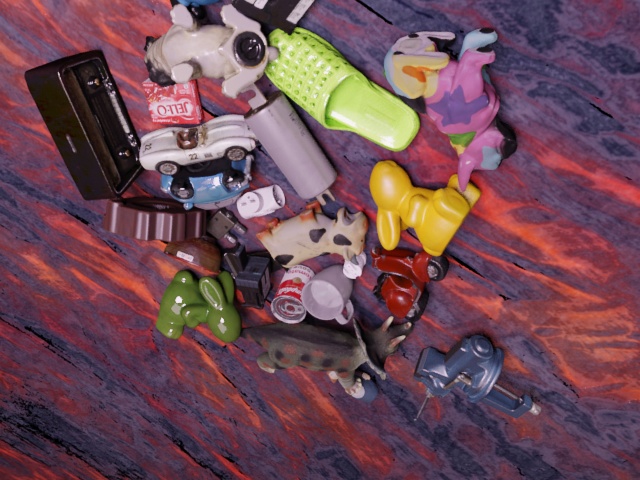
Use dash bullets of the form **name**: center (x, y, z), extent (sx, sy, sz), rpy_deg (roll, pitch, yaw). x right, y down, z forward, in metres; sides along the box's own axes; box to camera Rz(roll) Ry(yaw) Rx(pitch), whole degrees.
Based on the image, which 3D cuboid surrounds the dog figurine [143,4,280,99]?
- **dog figurine**: center (-0.170, -0.278, 0.813), extent (0.172, 0.191, 0.121), rpy_deg (10, 98, -26)

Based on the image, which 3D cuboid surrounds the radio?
- **radio**: center (-0.385, -0.193, 0.909), extent (0.073, 0.131, 0.229), rpy_deg (-2, 123, 16)

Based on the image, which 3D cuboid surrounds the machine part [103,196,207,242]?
- **machine part**: center (-0.294, -0.041, 0.969), extent (0.179, 0.179, 0.056), rpy_deg (10, 101, 8)

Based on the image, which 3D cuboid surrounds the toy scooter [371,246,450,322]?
- **toy scooter**: center (0.145, 0.070, 0.984), extent (0.135, 0.075, 0.183), rpy_deg (21, 137, 5)

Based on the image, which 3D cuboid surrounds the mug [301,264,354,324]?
- **mug**: center (0.030, 0.098, 1.013), extent (0.081, 0.107, 0.109), rpy_deg (-38, 97, 31)

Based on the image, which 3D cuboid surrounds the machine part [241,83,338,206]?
- **machine part**: center (-0.046, -0.153, 0.879), extent (0.079, 0.079, 0.243), rpy_deg (-22, 118, 27)

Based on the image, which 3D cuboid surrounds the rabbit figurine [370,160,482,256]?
- **rabbit figurine**: center (0.156, -0.061, 0.892), extent (0.173, 0.122, 0.162), rpy_deg (34, 137, 7)

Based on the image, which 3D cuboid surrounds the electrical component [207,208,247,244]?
- **electrical component**: center (-0.191, -0.034, 1.038), extent (0.094, 0.021, 0.063), rpy_deg (40, 124, -13)

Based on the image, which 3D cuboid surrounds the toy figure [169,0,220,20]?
- **toy figure**: center (-0.153, -0.393, 0.742), extent (0.089, 0.082, 0.180), rpy_deg (40, 127, -15)

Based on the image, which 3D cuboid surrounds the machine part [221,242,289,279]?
- **machine part**: center (-0.126, 0.041, 1.065), extent (0.139, 0.039, 0.084), rpy_deg (-6, 117, 20)

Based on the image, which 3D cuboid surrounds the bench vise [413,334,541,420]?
- **bench vise**: center (0.316, 0.290, 1.073), extent (0.241, 0.129, 0.223), rpy_deg (29, 125, 2)

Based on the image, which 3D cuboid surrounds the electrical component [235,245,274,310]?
- **electrical component**: center (-0.125, 0.064, 1.013), extent (0.048, 0.075, 0.119), rpy_deg (7, 126, 13)

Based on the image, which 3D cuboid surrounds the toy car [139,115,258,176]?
- **toy car**: center (-0.200, -0.160, 0.892), extent (0.202, 0.073, 0.056), rpy_deg (-12, 144, 3)

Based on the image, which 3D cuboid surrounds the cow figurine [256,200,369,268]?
- **cow figurine**: center (-0.002, -0.003, 0.973), extent (0.195, 0.085, 0.127), rpy_deg (-20, 111, 23)

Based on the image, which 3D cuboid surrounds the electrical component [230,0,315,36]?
- **electrical component**: center (-0.063, -0.355, 0.719), extent (0.134, 0.058, 0.115), rpy_deg (12, 135, -45)

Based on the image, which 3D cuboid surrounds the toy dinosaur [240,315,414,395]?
- **toy dinosaur**: center (-0.016, 0.208, 1.067), extent (0.405, 0.131, 0.192), rpy_deg (6, 145, 2)

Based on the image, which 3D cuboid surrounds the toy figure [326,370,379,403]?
- **toy figure**: center (0.060, 0.299, 1.186), extent (0.154, 0.058, 0.064), rpy_deg (38, 86, -11)

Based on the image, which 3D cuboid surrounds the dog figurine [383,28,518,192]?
- **dog figurine**: center (0.191, -0.182, 0.785), extent (0.192, 0.108, 0.218), rpy_deg (1, 127, 13)

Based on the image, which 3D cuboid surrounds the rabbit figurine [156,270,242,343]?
- **rabbit figurine**: center (-0.229, 0.138, 1.114), extent (0.170, 0.121, 0.159), rpy_deg (23, 106, 16)

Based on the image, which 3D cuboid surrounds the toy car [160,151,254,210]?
- **toy car**: center (-0.190, -0.106, 0.949), extent (0.162, 0.109, 0.102), rpy_deg (-5, 146, 5)
